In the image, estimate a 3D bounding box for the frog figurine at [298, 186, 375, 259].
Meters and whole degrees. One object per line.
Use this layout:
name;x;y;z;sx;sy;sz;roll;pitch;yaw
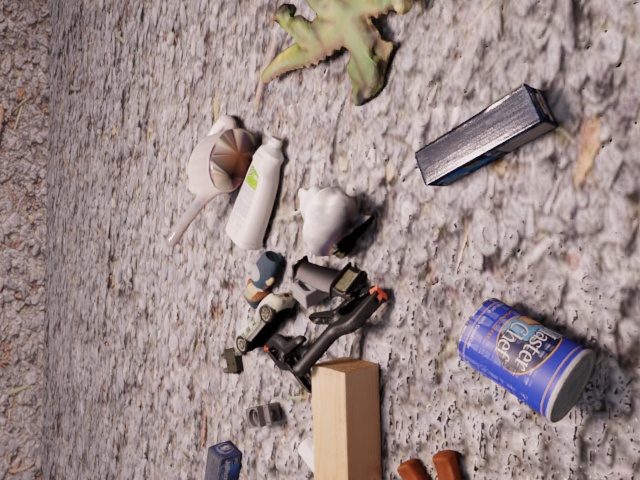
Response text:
frog figurine;0.003;-0.048;0.963;0.161;0.124;0.134;45;141;24

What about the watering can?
watering can;-0.259;-0.143;1.220;0.224;0.103;0.351;1;71;55

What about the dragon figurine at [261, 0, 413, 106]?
dragon figurine;0.030;-0.359;0.964;0.402;0.123;0.246;-46;66;46
